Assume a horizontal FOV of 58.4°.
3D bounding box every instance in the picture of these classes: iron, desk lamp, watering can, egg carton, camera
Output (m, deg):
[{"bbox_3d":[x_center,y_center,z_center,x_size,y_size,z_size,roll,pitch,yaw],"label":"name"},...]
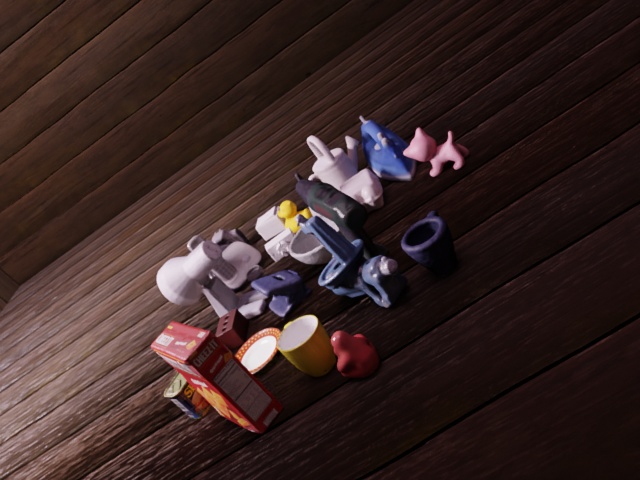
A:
[{"bbox_3d":[0.171,-0.250,1.513,0.118,0.142,0.258,-36,25,4],"label":"iron"},{"bbox_3d":[-0.260,0.106,1.389,0.202,0.214,0.118,-25,28,27],"label":"desk lamp"},{"bbox_3d":[0.035,-0.213,1.568,0.100,0.194,0.173,1,45,54],"label":"watering can"},{"bbox_3d":[0.108,-0.119,1.457,0.107,0.069,0.150,-33,25,11],"label":"egg carton"},{"bbox_3d":[-0.287,0.040,1.677,0.143,0.101,0.136,-33,25,12],"label":"camera"}]

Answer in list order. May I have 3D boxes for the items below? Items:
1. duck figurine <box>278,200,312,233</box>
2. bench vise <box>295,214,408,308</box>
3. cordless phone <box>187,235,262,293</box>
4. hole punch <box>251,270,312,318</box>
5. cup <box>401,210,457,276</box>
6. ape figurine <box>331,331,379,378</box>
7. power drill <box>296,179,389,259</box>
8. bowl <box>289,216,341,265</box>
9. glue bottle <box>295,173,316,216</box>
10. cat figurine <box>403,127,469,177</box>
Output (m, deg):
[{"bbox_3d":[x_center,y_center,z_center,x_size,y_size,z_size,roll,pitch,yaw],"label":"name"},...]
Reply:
[{"bbox_3d":[-0.073,-0.074,1.603,0.104,0.086,0.077,-17,32,39],"label":"duck figurine"},{"bbox_3d":[0.059,0.023,1.093,0.206,0.220,0.121,-17,32,39],"label":"bench vise"},{"bbox_3d":[-0.259,0.038,1.541,0.093,0.185,0.148,-11,36,45],"label":"cordless phone"},{"bbox_3d":[-0.090,0.106,1.307,0.101,0.091,0.108,-44,25,-14],"label":"hole punch"},{"bbox_3d":[0.214,0.010,1.058,0.091,0.095,0.118,-17,32,38],"label":"cup"},{"bbox_3d":[0.052,0.188,0.971,0.078,0.092,0.076,-46,26,-17],"label":"ape figurine"},{"bbox_3d":[0.049,-0.035,1.222,0.076,0.209,0.229,-43,25,-11],"label":"power drill"},{"bbox_3d":[0.013,0.005,1.364,0.167,0.075,0.167,-30,26,17],"label":"bowl"},{"bbox_3d":[-0.011,-0.105,1.468,0.037,0.173,0.078,-19,30,35],"label":"glue bottle"},{"bbox_3d":[0.268,-0.216,1.350,0.127,0.118,0.067,-17,32,38],"label":"cat figurine"}]
